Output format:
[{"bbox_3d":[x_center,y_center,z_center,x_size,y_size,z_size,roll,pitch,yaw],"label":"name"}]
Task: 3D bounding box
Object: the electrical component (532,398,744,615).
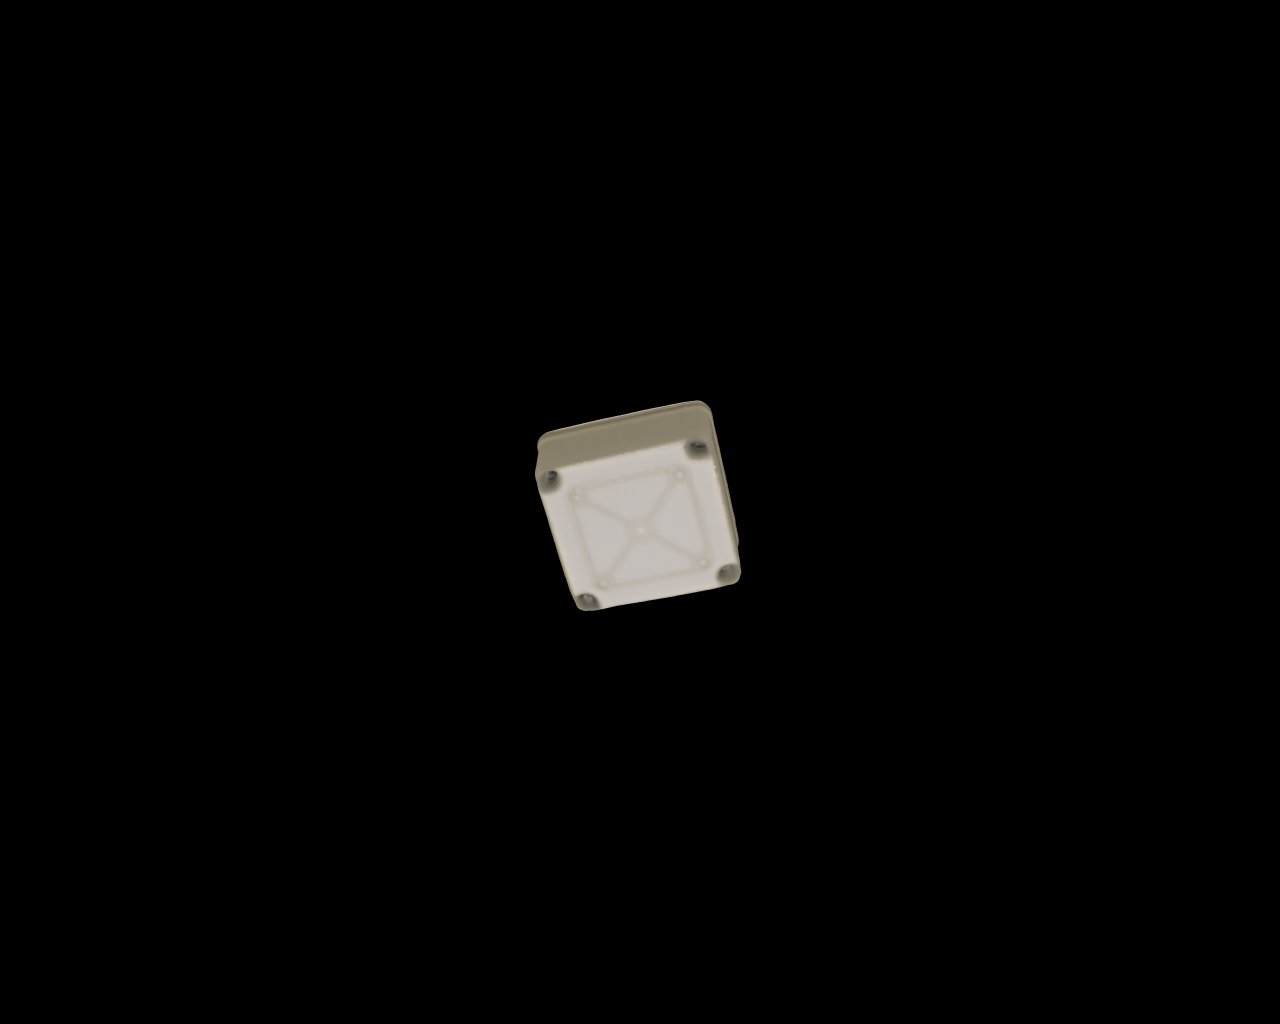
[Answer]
[{"bbox_3d":[0.001,-0.003,0.650,0.109,0.108,0.056,-11,30,7],"label":"electrical component"}]
